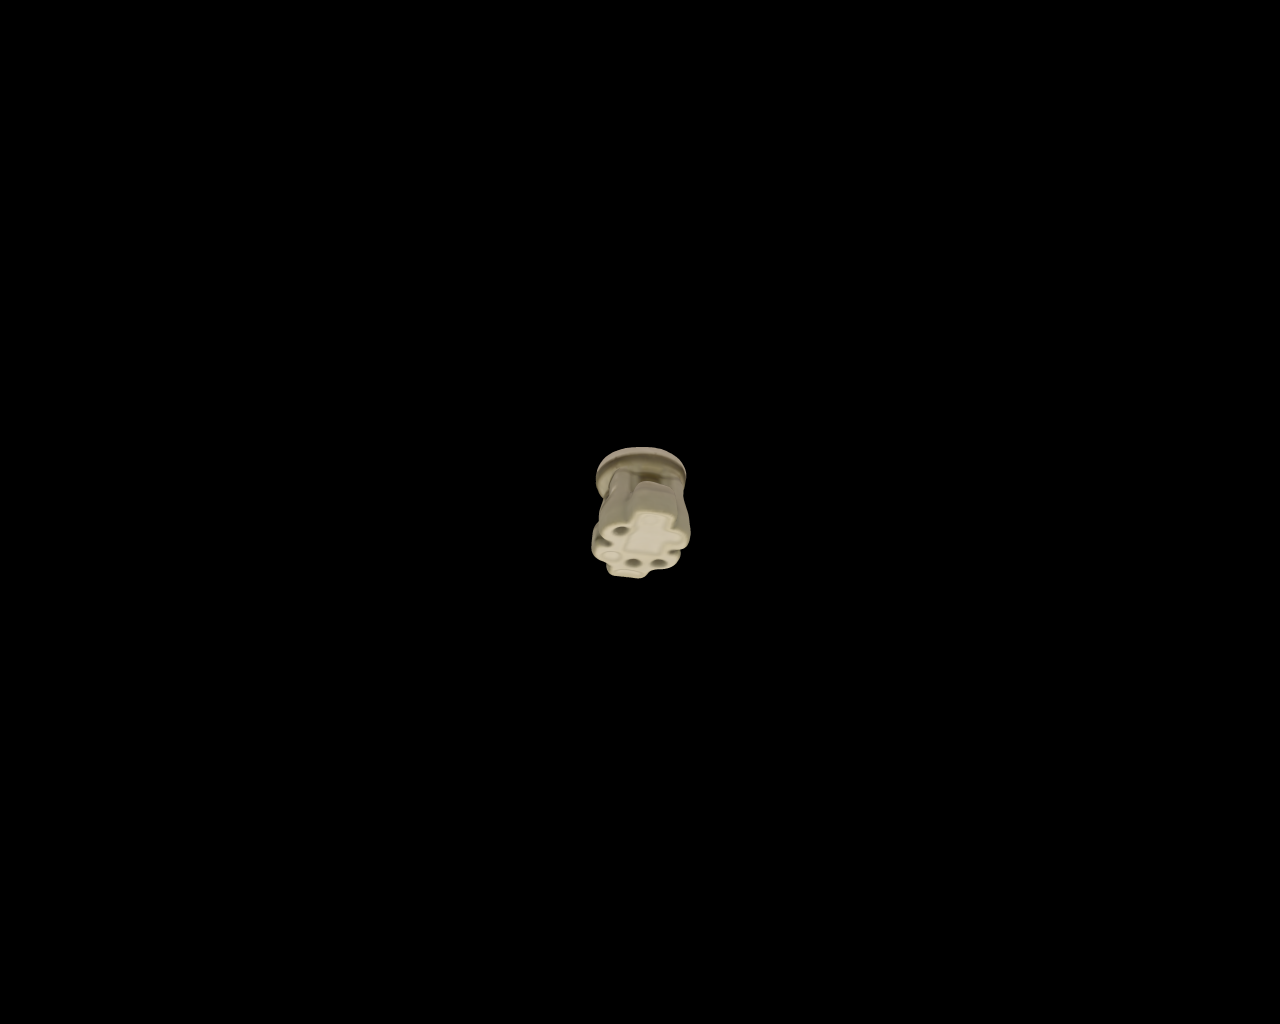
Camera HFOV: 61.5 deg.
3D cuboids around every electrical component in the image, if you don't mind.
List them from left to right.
[{"bbox_3d":[0.001,-0.003,0.650,0.058,0.057,0.078,8,-35,-11],"label":"electrical component"}]
